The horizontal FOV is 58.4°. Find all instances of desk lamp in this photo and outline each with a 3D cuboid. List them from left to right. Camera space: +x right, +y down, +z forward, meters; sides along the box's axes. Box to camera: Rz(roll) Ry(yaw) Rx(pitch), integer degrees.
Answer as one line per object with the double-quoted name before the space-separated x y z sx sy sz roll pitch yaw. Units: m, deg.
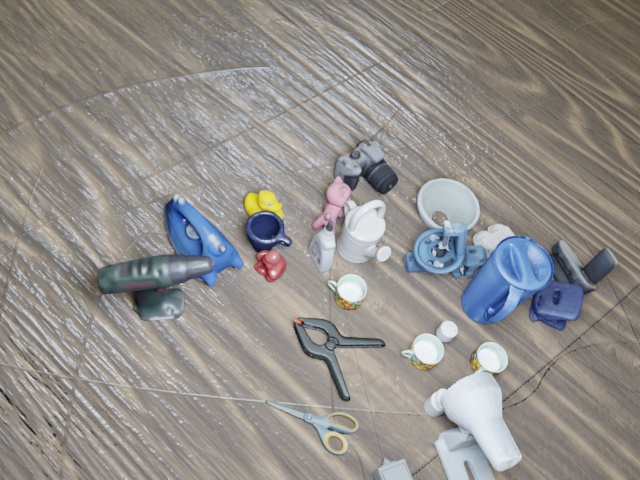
"desk lamp" 0.315 0.392 1.149 0.118 0.213 0.203 -12 63 -16

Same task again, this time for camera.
"camera" 0.132 -0.185 1.511 0.143 0.101 0.136 -33 71 -25

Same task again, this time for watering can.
"watering can" 0.110 -0.026 1.361 0.172 0.194 0.101 40 62 13

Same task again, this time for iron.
"iron" -0.287 -0.027 1.319 0.119 0.141 0.258 -34 71 -25

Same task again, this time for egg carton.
"egg carton" 0.464 0.032 1.466 0.107 0.069 0.150 -25 68 -22

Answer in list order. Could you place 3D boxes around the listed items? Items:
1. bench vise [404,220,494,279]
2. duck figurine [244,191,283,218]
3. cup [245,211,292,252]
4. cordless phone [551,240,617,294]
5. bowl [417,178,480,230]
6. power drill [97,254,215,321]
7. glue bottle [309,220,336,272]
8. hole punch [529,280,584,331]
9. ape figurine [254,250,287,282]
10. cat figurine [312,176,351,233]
"bench vise" 0.321 0.009 1.366 0.208 0.220 0.121 -13 64 -17
"duck figurine" -0.137 -0.091 1.416 0.104 0.086 0.078 31 60 8
"cup" -0.121 -0.004 1.364 0.117 0.095 0.092 28 60 6
"cordless phone" 0.659 0.046 1.427 0.094 0.185 0.147 -19 65 -20
"bowl" 0.326 -0.075 1.499 0.167 0.075 0.167 5 60 -8
"power drill" -0.336 0.095 1.201 0.230 0.208 0.075 -4 61 -12
"glue bottle" 0.012 0.005 1.338 0.037 0.173 0.078 -15 64 -18
"hole punch" 0.579 0.154 1.405 0.101 0.091 0.109 23 59 4
"ape figurine" -0.113 0.053 1.335 0.076 0.092 0.077 -4 61 -13
"cat figurine" 0.037 -0.090 1.429 0.067 0.118 0.128 25 59 4
